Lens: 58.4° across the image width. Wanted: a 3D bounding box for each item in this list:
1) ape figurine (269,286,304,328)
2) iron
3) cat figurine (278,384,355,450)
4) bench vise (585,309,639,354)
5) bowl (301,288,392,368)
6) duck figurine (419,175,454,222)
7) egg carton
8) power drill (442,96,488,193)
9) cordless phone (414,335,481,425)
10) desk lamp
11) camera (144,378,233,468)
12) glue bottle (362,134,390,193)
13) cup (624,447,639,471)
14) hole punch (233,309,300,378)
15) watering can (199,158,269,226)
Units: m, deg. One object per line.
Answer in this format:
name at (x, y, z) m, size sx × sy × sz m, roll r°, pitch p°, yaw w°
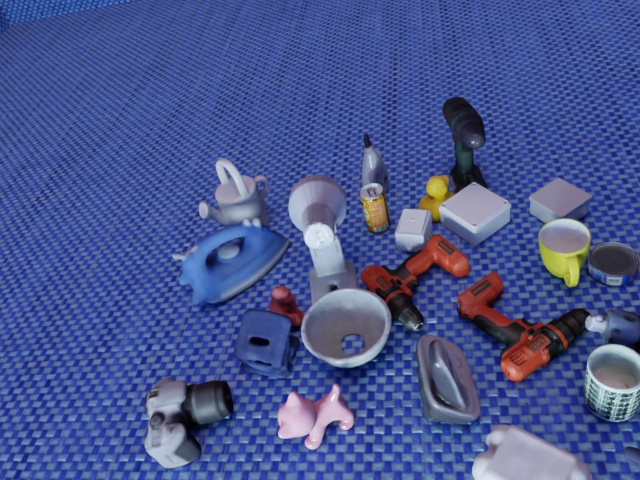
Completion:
ape figurine at (-0.069, 0.127, 1.125) m, size 0.076 × 0.092 × 0.078 m, roll -6°, pitch 44°, yaw 12°
iron at (-0.189, 0.022, 1.234) m, size 0.259 × 0.142 × 0.118 m, roll -33°, pitch 45°, yaw -16°
cat figurine at (-0.015, 0.280, 0.932) m, size 0.128 × 0.118 × 0.067 m, roll -30°, pitch 45°, yaw -14°
bench vise at (0.523, 0.116, 0.859) m, size 0.207 × 0.220 × 0.121 m, roll -17°, pitch 43°, yaw 0°
bowl at (0.053, 0.173, 1.053) m, size 0.167 × 0.075 × 0.167 m, roll -9°, pitch 44°, yaw 9°
duck figurine at (0.255, -0.099, 1.261) m, size 0.077 × 0.086 × 0.105 m, roll 21°, pitch 55°, yaw 34°
egg carton at (0.299, 0.335, 0.815) m, size 0.149 × 0.069 × 0.107 m, roll 20°, pitch 54°, yaw 33°
power drill at (0.322, -0.204, 1.258) m, size 0.075 × 0.209 × 0.229 m, roll -12°, pitch 43°, yaw 5°
cordless phone at (0.195, 0.194, 0.906) m, size 0.094 × 0.185 × 0.147 m, roll -13°, pitch 43°, yaw 5°
desk lamp at (0.010, 0.004, 1.137) m, size 0.118 × 0.214 × 0.203 m, roll -13°, pitch 43°, yaw 5°
camera at (-0.226, 0.298, 0.993) m, size 0.136 × 0.101 × 0.143 m, roll -14°, pitch 43°, yaw 3°
glue bottle at (0.120, -0.170, 1.311) m, size 0.037 × 0.173 × 0.078 m, roll 16°, pitch 52°, yaw 31°
cup at (0.456, 0.327, 0.755) m, size 0.117 × 0.095 × 0.092 m, roll 27°, pitch 58°, yaw 37°
hole punch at (-0.102, 0.193, 1.069) m, size 0.108 × 0.091 × 0.101 m, roll 6°, pitch 48°, yaw 23°
watering can at (-0.195, -0.100, 1.322) m, size 0.100 × 0.194 × 0.173 m, roll 13°, pitch 51°, yaw 29°
